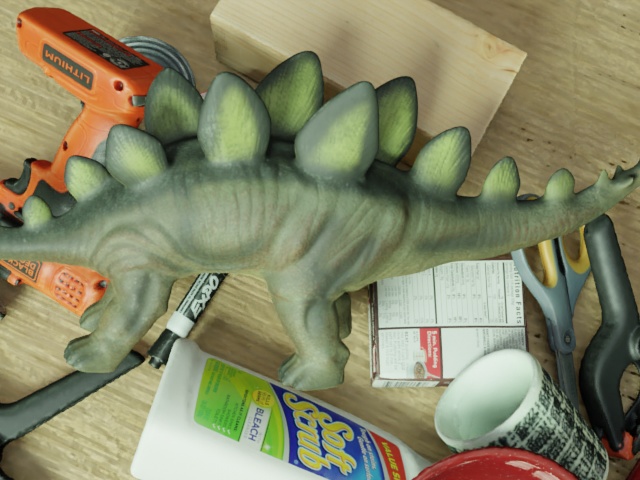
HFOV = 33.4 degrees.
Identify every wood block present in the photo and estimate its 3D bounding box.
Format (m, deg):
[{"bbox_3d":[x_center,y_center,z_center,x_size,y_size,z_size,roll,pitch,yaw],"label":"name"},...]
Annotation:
[{"bbox_3d":[0.033,-0.134,0.780,0.206,0.090,0.091,29,79,4],"label":"wood block"}]

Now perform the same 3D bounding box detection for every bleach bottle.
[{"bbox_3d":[0.006,0.152,0.723,0.250,0.068,0.102,19,34,-5],"label":"bleach bottle"}]

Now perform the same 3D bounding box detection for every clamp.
[{"bbox_3d":[-0.225,0.158,0.728,0.209,0.036,0.164,0,77,-10],"label":"clamp"},{"bbox_3d":[0.220,0.066,0.760,0.120,0.039,0.171,25,76,-6],"label":"clamp"}]

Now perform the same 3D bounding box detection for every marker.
[{"bbox_3d":[-0.088,0.041,0.774,0.020,0.020,0.121,31,79,5],"label":"marker"}]

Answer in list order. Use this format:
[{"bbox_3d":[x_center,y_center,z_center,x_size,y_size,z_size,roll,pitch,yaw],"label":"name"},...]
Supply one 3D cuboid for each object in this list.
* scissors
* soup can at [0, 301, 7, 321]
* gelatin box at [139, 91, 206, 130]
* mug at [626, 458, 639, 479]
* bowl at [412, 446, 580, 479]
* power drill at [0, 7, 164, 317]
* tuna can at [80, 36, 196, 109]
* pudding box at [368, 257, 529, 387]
[{"bbox_3d":[0.184,0.058,0.774,0.096,0.016,0.202,-26,101,-38],"label":"scissors"},{"bbox_3d":[-0.280,0.057,0.741,0.102,0.068,0.068,-37,81,-9],"label":"soup can"},{"bbox_3d":[-0.087,-0.064,0.770,0.089,0.073,0.030,-24,37,-7],"label":"gelatin box"},{"bbox_3d":[0.242,0.204,0.715,0.117,0.093,0.081,40,74,-9],"label":"mug"},{"bbox_3d":[0.098,0.204,0.657,0.162,0.055,0.162,0,89,-11],"label":"bowl"},{"bbox_3d":[-0.193,-0.060,0.734,0.184,0.057,0.188,30,116,11],"label":"power drill"},{"bbox_3d":[-0.134,-0.106,0.798,0.086,0.034,0.086,0,77,-2],"label":"tuna can"},{"bbox_3d":[0.091,0.059,0.765,0.113,0.039,0.090,0,76,-3],"label":"pudding box"}]
